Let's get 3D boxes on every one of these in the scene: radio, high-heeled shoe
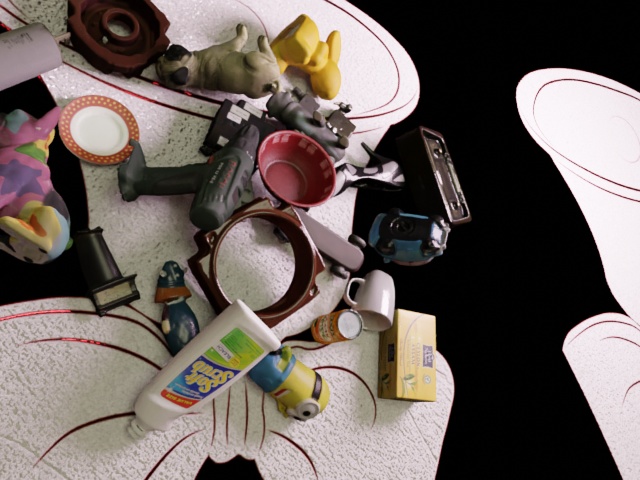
[{"bbox_3d":[0.256,-0.131,1.203,0.131,0.073,0.229,-3,75,-53],"label":"radio"},{"bbox_3d":[0.085,-0.104,1.116,0.145,0.086,0.249,49,56,-11],"label":"high-heeled shoe"}]

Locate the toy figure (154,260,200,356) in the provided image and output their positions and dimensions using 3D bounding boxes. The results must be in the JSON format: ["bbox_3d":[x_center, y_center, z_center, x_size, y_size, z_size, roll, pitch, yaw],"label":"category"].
[{"bbox_3d":[-0.237,0.110,0.878,0.058,0.064,0.154,-19,76,5],"label":"toy figure"}]

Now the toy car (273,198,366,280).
[{"bbox_3d":[-0.002,-0.003,1.049,0.202,0.053,0.089,32,79,-13],"label":"toy car"}]

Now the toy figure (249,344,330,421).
[{"bbox_3d":[-0.058,0.233,0.924,0.180,0.082,0.089,46,60,-6],"label":"toy figure"}]

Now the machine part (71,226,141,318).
[{"bbox_3d":[-0.345,0.045,0.852,0.084,0.039,0.139,-27,90,-25],"label":"machine part"}]

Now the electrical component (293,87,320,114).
[{"bbox_3d":[-0.030,-0.279,1.143,0.094,0.021,0.063,41,58,-11],"label":"electrical component"}]

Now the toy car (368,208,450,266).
[{"bbox_3d":[0.188,0.004,1.120,0.102,0.162,0.109,70,32,-49],"label":"toy car"}]

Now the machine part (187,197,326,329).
[{"bbox_3d":[-0.106,0.042,0.926,0.201,0.087,0.200,-32,102,-21],"label":"machine part"}]

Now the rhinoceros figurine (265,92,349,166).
[{"bbox_3d":[-0.024,-0.225,1.076,0.190,0.112,0.073,38,99,-12],"label":"rhinoceros figurine"}]

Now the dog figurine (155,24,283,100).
[{"bbox_3d":[-0.186,-0.303,0.997,0.190,0.121,0.173,-32,52,-30],"label":"dog figurine"}]

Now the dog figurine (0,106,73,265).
[{"bbox_3d":[-0.432,-0.094,0.809,0.191,0.108,0.219,29,59,-17],"label":"dog figurine"}]

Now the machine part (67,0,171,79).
[{"bbox_3d":[-0.363,-0.380,0.970,0.179,0.056,0.179,9,71,-27],"label":"machine part"}]

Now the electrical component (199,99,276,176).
[{"bbox_3d":[-0.153,-0.201,1.028,0.115,0.058,0.134,30,61,-20],"label":"electrical component"}]

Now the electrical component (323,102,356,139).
[{"bbox_3d":[0.039,-0.249,1.158,0.078,0.045,0.102,44,59,-8],"label":"electrical component"}]

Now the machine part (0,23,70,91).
[{"bbox_3d":[-0.503,-0.279,0.845,0.243,0.079,0.079,-38,94,-32],"label":"machine part"}]

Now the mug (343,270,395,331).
[{"bbox_3d":[0.097,0.110,1.059,0.109,0.081,0.107,27,51,-11],"label":"mug"}]

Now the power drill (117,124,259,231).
[{"bbox_3d":[-0.217,-0.118,0.902,0.207,0.086,0.232,8,52,-3],"label":"power drill"}]

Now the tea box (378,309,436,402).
[{"bbox_3d":[0.172,0.230,1.061,0.098,0.068,0.169,12,67,-25],"label":"tea box"}]

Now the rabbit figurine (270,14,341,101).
[{"bbox_3d":[-0.017,-0.380,1.149,0.173,0.122,0.162,47,47,-24],"label":"rabbit figurine"}]
